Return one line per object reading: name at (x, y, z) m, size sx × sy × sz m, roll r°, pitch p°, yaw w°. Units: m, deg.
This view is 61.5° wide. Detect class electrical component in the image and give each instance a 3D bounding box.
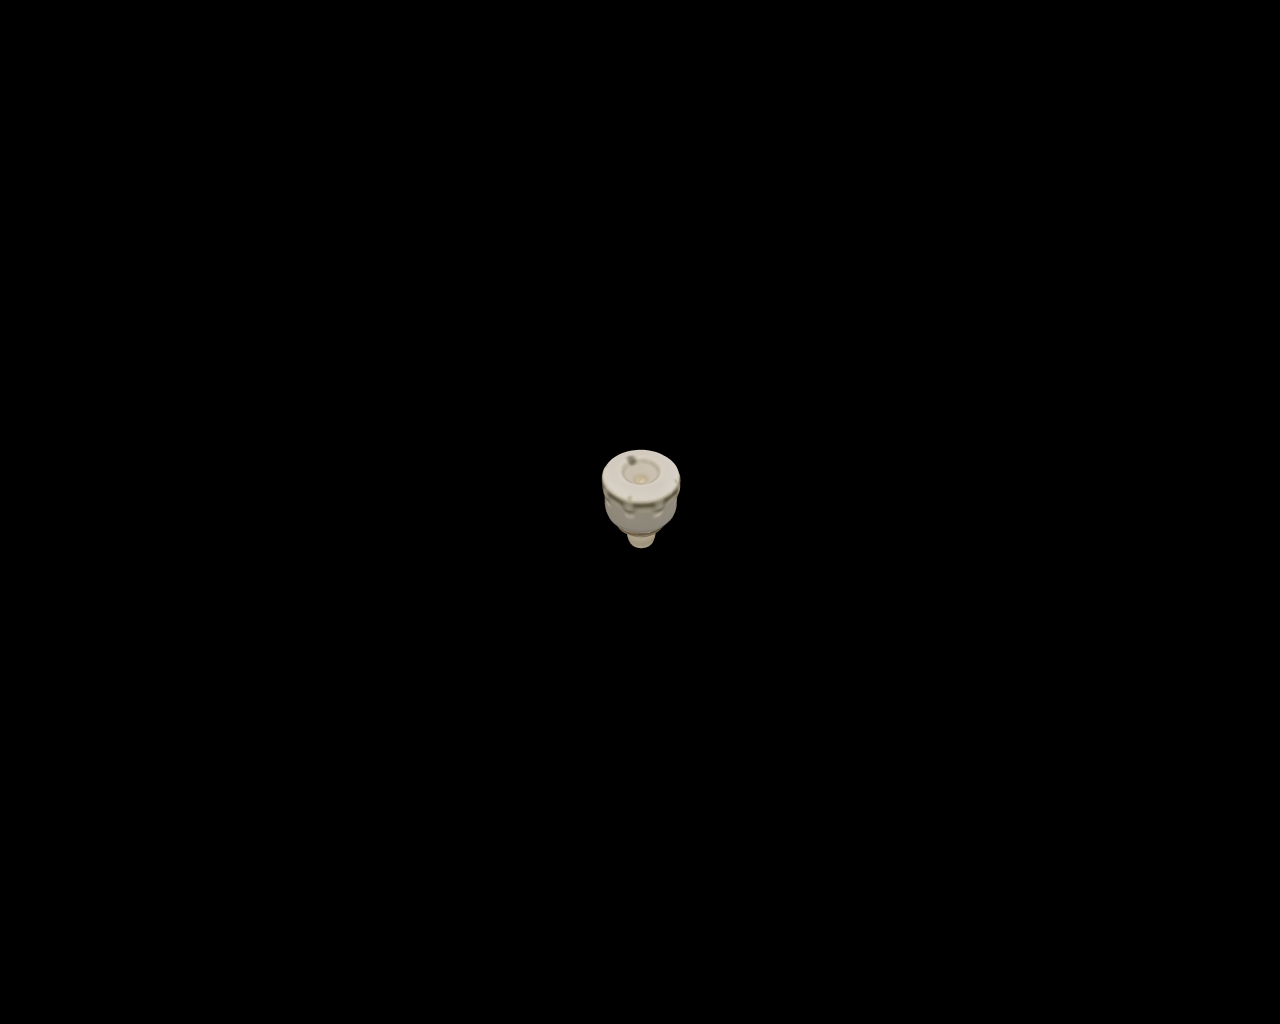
electrical component at (0.001, -0.003, 0.650) m, size 0.048 × 0.062 × 0.048 m, roll 0°, pitch 45°, yaw 0°
